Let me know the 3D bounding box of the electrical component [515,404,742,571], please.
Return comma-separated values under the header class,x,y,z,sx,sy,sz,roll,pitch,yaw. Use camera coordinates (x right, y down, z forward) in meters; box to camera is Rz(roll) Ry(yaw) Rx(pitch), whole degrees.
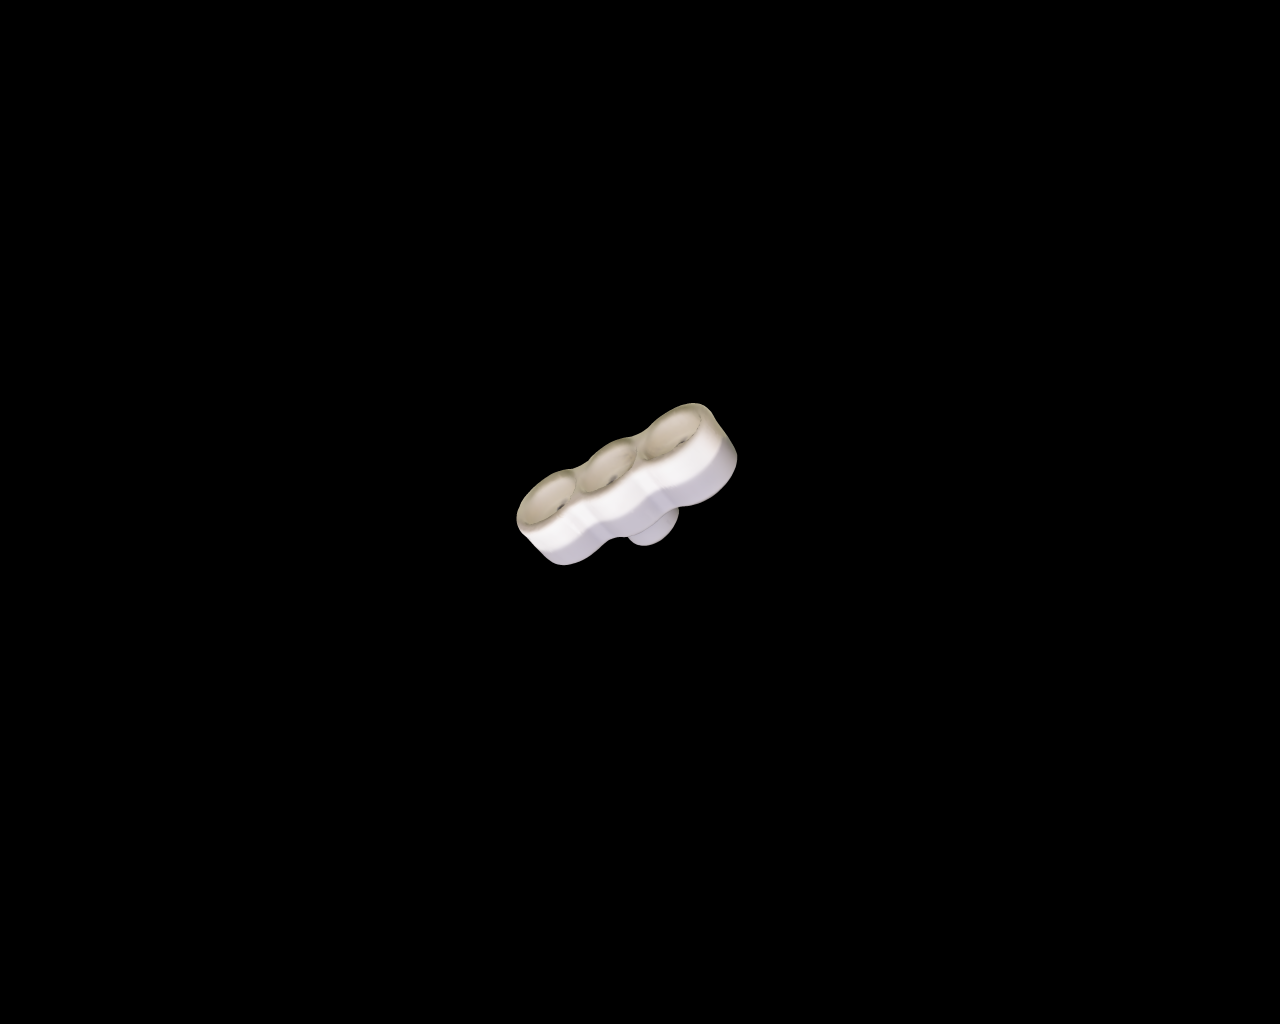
class,x,y,z,sx,sy,sz,roll,pitch,yaw
electrical component,0.001,-0.003,0.650,0.138,0.073,0.052,-27,33,19
